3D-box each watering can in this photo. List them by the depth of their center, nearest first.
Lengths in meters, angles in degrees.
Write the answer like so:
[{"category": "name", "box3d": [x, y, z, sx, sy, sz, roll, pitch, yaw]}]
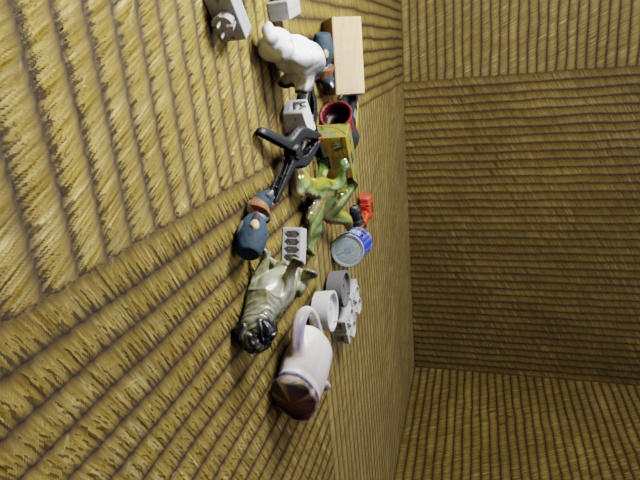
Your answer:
[{"category": "watering can", "box3d": [-0.024, 0.316, 1.196, 0.230, 0.104, 0.340, -68, 154, -48]}]

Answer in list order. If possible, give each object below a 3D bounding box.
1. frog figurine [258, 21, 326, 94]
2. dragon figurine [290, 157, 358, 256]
[{"category": "frog figurine", "box3d": [-0.063, -0.392, 1.060, 0.156, 0.122, 0.140, 58, 2, -46]}, {"category": "dragon figurine", "box3d": [0.004, -0.068, 1.357, 0.247, 0.122, 0.401, -59, 148, -28]}]
